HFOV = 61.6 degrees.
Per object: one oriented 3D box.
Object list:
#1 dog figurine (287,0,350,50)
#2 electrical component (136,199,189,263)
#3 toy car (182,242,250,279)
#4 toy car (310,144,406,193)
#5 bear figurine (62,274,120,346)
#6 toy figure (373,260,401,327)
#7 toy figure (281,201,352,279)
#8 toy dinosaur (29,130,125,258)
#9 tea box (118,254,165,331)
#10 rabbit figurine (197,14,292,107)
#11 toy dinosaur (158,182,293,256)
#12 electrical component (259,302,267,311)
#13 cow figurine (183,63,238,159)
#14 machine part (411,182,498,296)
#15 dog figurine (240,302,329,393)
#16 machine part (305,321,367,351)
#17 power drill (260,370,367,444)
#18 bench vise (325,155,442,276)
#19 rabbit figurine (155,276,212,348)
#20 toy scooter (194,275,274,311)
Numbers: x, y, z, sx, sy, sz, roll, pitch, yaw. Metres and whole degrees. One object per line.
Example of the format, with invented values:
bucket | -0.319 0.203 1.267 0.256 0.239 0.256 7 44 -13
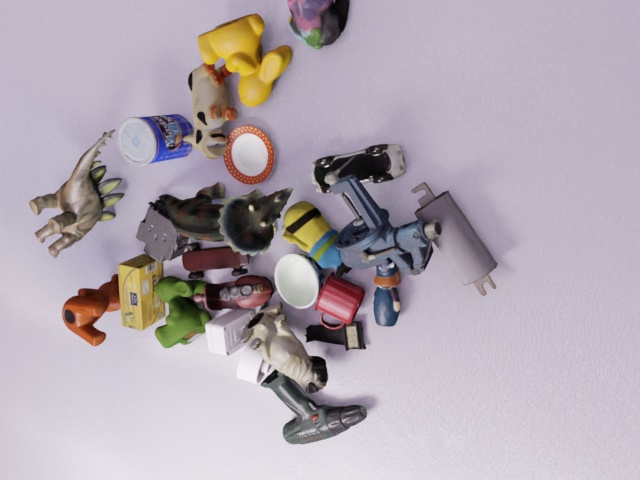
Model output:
dog figurine | -0.037 -0.439 0.940 0.109 0.219 0.191 12 109 24
electrical component | -0.381 -0.015 1.308 0.115 0.058 0.134 32 115 15
toy car | -0.243 0.043 1.265 0.202 0.053 0.089 -7 92 30
toy car | 0.071 -0.141 1.069 0.202 0.056 0.073 -9 96 29
bear figurine | -0.542 0.169 1.355 0.132 0.196 0.120 16 107 21
toy figure | 0.136 0.100 1.110 0.064 0.058 0.154 3 101 17
toy figure | 0.000 -0.004 1.128 0.180 0.082 0.089 42 106 13
toy dinosaur | -0.571 -0.092 1.274 0.105 0.198 0.471 48 142 1
tea box | -0.450 0.131 1.359 0.068 0.098 0.169 10 107 21
rabbit figurine | -0.138 -0.358 1.085 0.162 0.122 0.173 -8 116 16
toy dinosaur | -0.235 -0.049 1.158 0.405 0.192 0.131 2 104 22
electrical component | -0.122 0.192 1.271 0.063 0.021 0.093 18 112 19
cow figurine | -0.241 -0.270 1.150 0.127 0.085 0.194 -4 95 44
machine part | 0.256 -0.004 1.014 0.079 0.079 0.243 -34 88 28
dog figurine | -0.074 0.249 1.203 0.121 0.172 0.190 -39 110 1
machine part | 0.032 0.211 1.200 0.139 0.039 0.084 -5 111 24
power drill | -0.027 0.372 1.256 0.232 0.086 0.207 -38 95 31
bench vise | 0.099 -0.033 0.995 0.224 0.129 0.240 -12 120 51
rabbit figurine | -0.346 0.156 1.313 0.159 0.121 0.170 -39 72 24
toy scooter | -0.205 0.123 1.222 0.184 0.135 0.075 -12 80 27
